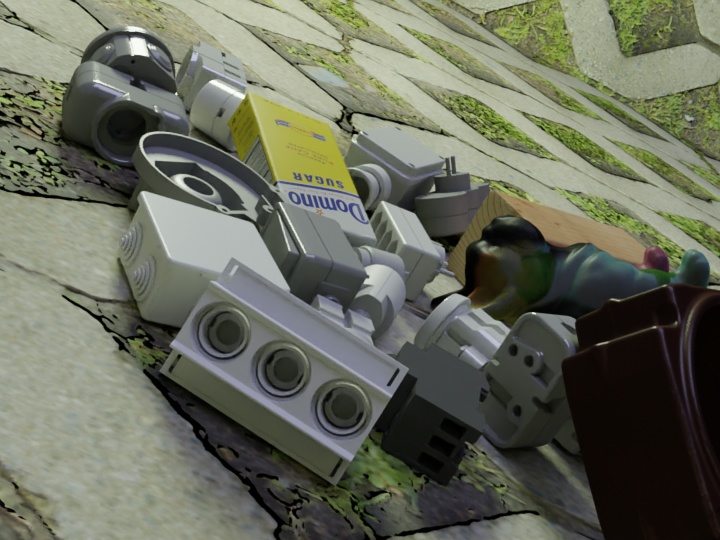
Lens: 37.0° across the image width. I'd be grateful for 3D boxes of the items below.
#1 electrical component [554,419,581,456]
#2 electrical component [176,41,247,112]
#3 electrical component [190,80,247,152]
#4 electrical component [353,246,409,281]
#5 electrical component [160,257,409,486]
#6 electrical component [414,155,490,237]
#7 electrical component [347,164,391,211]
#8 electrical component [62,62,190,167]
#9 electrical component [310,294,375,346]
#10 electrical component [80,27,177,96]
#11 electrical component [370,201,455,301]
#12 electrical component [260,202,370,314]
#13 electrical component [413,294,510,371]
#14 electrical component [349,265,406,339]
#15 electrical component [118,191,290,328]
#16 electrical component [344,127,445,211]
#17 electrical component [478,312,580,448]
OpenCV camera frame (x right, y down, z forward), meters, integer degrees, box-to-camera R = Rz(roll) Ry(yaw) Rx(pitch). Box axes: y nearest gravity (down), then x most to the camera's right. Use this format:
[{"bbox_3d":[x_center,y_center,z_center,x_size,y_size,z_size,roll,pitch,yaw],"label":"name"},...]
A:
[{"bbox_3d":[0.169,0.102,0.821,0.081,0.063,0.042,40,24,25],"label":"electrical component"},{"bbox_3d":[-0.151,-0.188,1.073,0.056,0.050,0.089,22,22,-21],"label":"electrical component"},{"bbox_3d":[-0.126,-0.146,1.009,0.047,0.055,0.055,32,20,14],"label":"electrical component"},{"bbox_3d":[0.000,0.000,0.861,0.078,0.040,0.040,16,25,-34],"label":"electrical component"},{"bbox_3d":[-0.043,0.059,0.634,0.121,0.078,0.063,32,-1,5],"label":"electrical component"},{"bbox_3d":[0.096,-0.080,1.106,0.052,0.073,0.138,-3,9,23],"label":"electrical component"},{"bbox_3d":[0.002,-0.078,1.036,0.045,0.045,0.055,35,21,13],"label":"electrical component"},{"bbox_3d":[-0.189,-0.121,0.865,0.095,0.053,0.059,20,23,-25],"label":"electrical component"},{"bbox_3d":[-0.016,0.052,0.712,0.066,0.048,0.055,27,18,-20],"label":"electrical component"},{"bbox_3d":[-0.195,-0.161,0.914,0.080,0.080,0.051,18,29,-30],"label":"electrical component"},{"bbox_3d":[0.049,-0.011,0.942,0.076,0.047,0.083,20,23,-25],"label":"electrical component"},{"bbox_3d":[-0.042,0.003,0.768,0.061,0.061,0.096,18,24,-30],"label":"electrical component"},{"bbox_3d":[0.078,0.055,0.817,0.057,0.058,0.078,41,23,17],"label":"electrical component"},{"bbox_3d":[0.006,0.028,0.801,0.043,0.043,0.081,31,21,2],"label":"electrical component"},{"bbox_3d":[-0.106,0.000,0.708,0.100,0.048,0.099,16,25,-33],"label":"electrical component"},{"bbox_3d":[0.033,-0.105,1.121,0.078,0.057,0.113,35,21,13],"label":"electrical component"},{"bbox_3d":[0.129,0.080,0.773,0.059,0.095,0.053,7,31,-46],"label":"electrical component"}]
